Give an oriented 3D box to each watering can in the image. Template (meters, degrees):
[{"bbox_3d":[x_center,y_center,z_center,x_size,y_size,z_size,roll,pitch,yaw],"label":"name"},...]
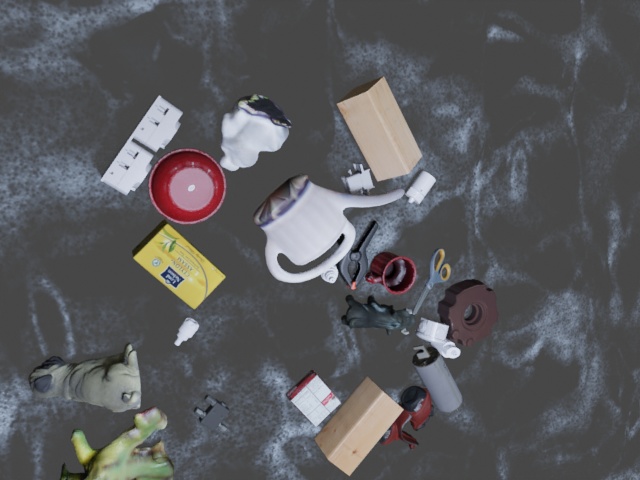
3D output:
[{"bbox_3d":[0.003,-0.057,1.140,0.347,0.105,0.222,-42,112,2],"label":"watering can"}]

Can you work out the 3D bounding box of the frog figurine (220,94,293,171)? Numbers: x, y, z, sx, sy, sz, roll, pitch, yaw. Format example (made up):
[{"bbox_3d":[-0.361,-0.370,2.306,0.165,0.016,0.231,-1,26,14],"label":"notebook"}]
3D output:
[{"bbox_3d":[-0.145,-0.218,1.082,0.137,0.125,0.156,10,133,-32],"label":"frog figurine"}]

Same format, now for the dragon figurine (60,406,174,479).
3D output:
[{"bbox_3d":[-0.426,0.523,1.087,0.242,0.124,0.406,10,104,-32],"label":"dragon figurine"}]
